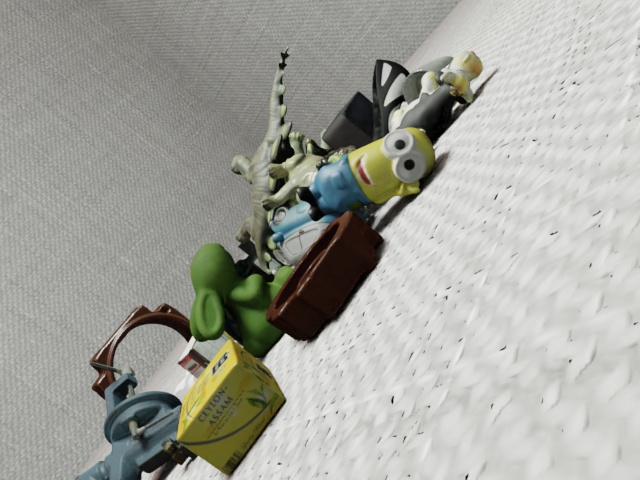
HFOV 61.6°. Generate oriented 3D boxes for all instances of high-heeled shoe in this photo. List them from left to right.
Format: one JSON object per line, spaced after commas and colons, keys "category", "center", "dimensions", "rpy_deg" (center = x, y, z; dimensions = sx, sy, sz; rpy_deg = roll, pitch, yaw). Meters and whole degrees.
{"category": "high-heeled shoe", "center": [0.091, -0.204, 0.987], "dimensions": [0.248, 0.145, 0.086], "rpy_deg": [-49, 7, 3]}

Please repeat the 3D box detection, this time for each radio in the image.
{"category": "radio", "center": [0.093, -0.229, 1.143], "dimensions": [0.073, 0.131, 0.230], "rpy_deg": [-47, 9, 29]}

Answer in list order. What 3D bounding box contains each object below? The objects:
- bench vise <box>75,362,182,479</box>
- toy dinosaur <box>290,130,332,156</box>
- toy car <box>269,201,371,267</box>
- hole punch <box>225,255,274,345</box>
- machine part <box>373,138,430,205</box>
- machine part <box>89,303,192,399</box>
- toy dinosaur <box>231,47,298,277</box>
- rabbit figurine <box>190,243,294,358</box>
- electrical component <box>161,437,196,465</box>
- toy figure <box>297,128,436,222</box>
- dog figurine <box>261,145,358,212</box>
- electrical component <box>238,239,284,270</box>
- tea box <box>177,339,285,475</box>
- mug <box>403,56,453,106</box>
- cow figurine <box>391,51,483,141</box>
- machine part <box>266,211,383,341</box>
{"category": "bench vise", "center": [-0.303, 0.300, 0.838], "dimensions": [0.223, 0.128, 0.241], "rpy_deg": [-43, 42, 3]}
{"category": "toy dinosaur", "center": [-0.041, -0.122, 1.215], "dimensions": [0.405, 0.131, 0.192], "rpy_deg": [142, 124, -60]}
{"category": "toy car", "center": [-0.002, -0.002, 0.807], "dimensions": [0.162, 0.109, 0.103], "rpy_deg": [-24, 49, 40]}
{"category": "hole punch", "center": [-0.133, 0.111, 0.949], "dimensions": [0.142, 0.116, 0.092], "rpy_deg": [-56, 1, -36]}
{"category": "machine part", "center": [0.109, -0.098, 0.799], "dimensions": [0.084, 0.039, 0.139], "rpy_deg": [-61, 13, -27]}
{"category": "machine part", "center": [-0.313, 0.238, 1.028], "dimensions": [0.201, 0.201, 0.087], "rpy_deg": [-55, 11, -32]}
{"category": "toy dinosaur", "center": [-0.092, -0.130, 1.070], "dimensions": [0.199, 0.105, 0.470], "rpy_deg": [3, 96, 58]}
{"category": "rabbit figurine", "center": [-0.130, 0.086, 0.804], "dimensions": [0.159, 0.170, 0.121], "rpy_deg": [-54, 8, -25]}
{"category": "electrical component", "center": [-0.165, 0.248, 0.719], "dimensions": [0.102, 0.045, 0.078], "rpy_deg": [-49, 10, 14]}
{"category": "toy figure", "center": [0.061, -0.087, 0.702], "dimensions": [0.180, 0.082, 0.089], "rpy_deg": [-26, 23, 23]}
{"category": "dog figurine", "center": [0.014, -0.111, 0.882], "dimensions": [0.190, 0.121, 0.172], "rpy_deg": [-30, 41, 36]}
{"category": "electrical component", "center": [-0.130, 0.037, 1.225], "dimensions": [0.075, 0.119, 0.048], "rpy_deg": [-51, 8, 16]}
{"category": "tea box", "center": [-0.104, 0.179, 0.610], "dimensions": [0.098, 0.068, 0.169], "rpy_deg": [-53, 7, -10]}
{"category": "mug", "center": [0.207, -0.278, 0.914], "dimensions": [0.107, 0.081, 0.109], "rpy_deg": [-46, -2, -39]}
{"category": "cow figurine", "center": [0.171, -0.200, 0.797], "dimensions": [0.167, 0.068, 0.098], "rpy_deg": [-49, 13, 38]}
{"category": "machine part", "center": [0.003, 0.046, 0.667], "dimensions": [0.179, 0.056, 0.179], "rpy_deg": [-51, 7, 9]}
